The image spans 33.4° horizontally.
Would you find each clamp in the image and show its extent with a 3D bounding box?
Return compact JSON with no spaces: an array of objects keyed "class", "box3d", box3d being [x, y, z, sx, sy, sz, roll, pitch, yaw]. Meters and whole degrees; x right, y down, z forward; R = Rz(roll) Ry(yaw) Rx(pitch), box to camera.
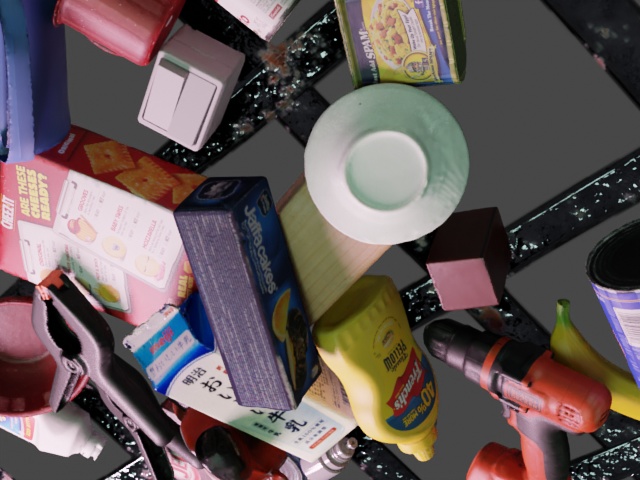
[{"class":"clamp","box3d":[-0.184,0.190,1.145,0.120,0.039,0.171,-24,102,45]},{"class":"clamp","box3d":[-0.246,0.119,1.084,0.165,0.036,0.210,3,127,34]}]

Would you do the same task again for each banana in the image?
[{"class":"banana","box3d":[0.282,0.129,0.962,0.198,0.037,0.070,30,132,-1]}]

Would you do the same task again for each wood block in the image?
[{"class":"wood block","box3d":[-0.006,0.002,0.949,0.090,0.090,0.206,37,129,-7]}]

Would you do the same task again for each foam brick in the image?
[{"class":"foam brick","box3d":[0.129,0.016,0.914,0.051,0.078,0.053,-8,121,25]}]

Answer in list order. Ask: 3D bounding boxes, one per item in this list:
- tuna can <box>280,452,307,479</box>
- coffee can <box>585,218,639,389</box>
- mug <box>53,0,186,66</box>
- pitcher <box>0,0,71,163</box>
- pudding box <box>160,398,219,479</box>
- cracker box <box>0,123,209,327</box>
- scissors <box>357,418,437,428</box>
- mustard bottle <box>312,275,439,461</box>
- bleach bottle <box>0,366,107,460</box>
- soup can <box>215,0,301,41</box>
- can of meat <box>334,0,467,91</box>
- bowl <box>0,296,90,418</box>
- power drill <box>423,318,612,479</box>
[{"class":"tuna can","box3d":[-0.053,0.246,1.185,0.086,0.033,0.086,11,128,14]},{"class":"coffee can","box3d":[0.289,0.063,0.868,0.103,0.102,0.140,-15,118,30]},{"class":"mug","box3d":[-0.163,-0.190,0.877,0.081,0.093,0.117,29,146,-7]},{"class":"pitcher","box3d":[-0.270,-0.191,0.884,0.149,0.144,0.243,18,126,12]},{"class":"pudding box","box3d":[-0.141,0.229,1.203,0.090,0.039,0.114,22,129,8]},{"class":"cracker box","box3d":[-0.198,-0.011,1.030,0.214,0.072,0.164,22,130,6]},{"class":"scissors","box3d":[0.021,0.170,1.111,0.202,0.016,0.096,3,124,19]},{"class":"mustard bottle","box3d":[0.065,0.134,1.010,0.058,0.096,0.191,-1,124,43]},{"class":"bleach bottle","box3d":[-0.359,0.175,1.238,0.250,0.068,0.103,33,130,-7]},{"class":"soup can","box3d":[-0.060,-0.212,0.828,0.102,0.068,0.069,38,129,-8]},{"class":"can of meat","box3d":[0.064,-0.165,0.820,0.084,0.057,0.102,-2,125,20]},{"class":"bowl","box3d":[-0.329,0.116,1.162,0.162,0.055,0.162,-6,124,-8]},{"class":"power drill","box3d":[0.178,0.170,1.005,0.185,0.057,0.188,25,140,32]}]
